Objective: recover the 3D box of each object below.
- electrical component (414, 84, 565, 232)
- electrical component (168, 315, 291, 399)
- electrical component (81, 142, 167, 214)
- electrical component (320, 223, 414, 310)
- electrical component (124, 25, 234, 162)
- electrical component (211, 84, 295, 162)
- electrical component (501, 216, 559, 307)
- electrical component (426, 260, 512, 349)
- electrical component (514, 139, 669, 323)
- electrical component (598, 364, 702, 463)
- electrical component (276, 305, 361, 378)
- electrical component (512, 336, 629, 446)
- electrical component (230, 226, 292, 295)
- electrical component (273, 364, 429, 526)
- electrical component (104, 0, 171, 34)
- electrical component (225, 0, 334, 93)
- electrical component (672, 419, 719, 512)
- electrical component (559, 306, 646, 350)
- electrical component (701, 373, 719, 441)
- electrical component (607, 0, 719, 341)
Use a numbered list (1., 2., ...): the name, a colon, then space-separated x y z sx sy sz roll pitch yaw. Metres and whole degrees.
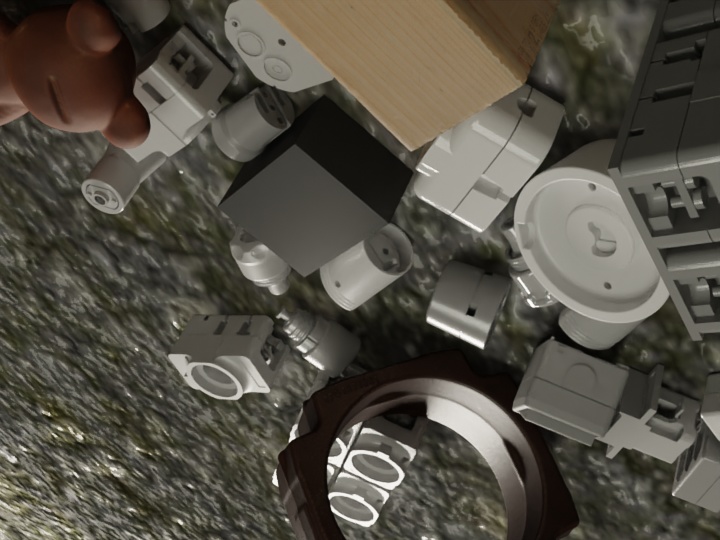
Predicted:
1. electrical component: 0.075 -0.075 0.666 0.059 0.053 0.095 29 143 -5
2. electrical component: -0.118 0.077 0.955 0.089 0.055 0.050 -1 135 31
3. electrical component: -0.178 -0.074 0.803 0.044 0.065 0.044 16 142 13
4. electrical component: 0.000 0.000 0.807 0.043 0.043 0.081 36 142 -13
5. electrical component: -0.134 -0.117 0.739 0.056 0.050 0.089 44 139 -22
6. electrical component: -0.072 -0.101 0.733 0.040 0.040 0.046 42 135 -21
7. electrical component: 0.119 -0.009 0.728 0.048 0.048 0.062 -19 118 43
8. electrical component: 0.079 0.023 0.782 0.047 0.055 0.055 22 143 11
9. electrical component: 0.157 -0.029 0.661 0.108 0.060 0.108 28 139 28
10. electrical component: 0.220 0.113 0.816 0.064 0.042 0.081 23 143 1
11. electrical component: -0.036 0.056 0.896 0.078 0.040 0.040 37 141 -14
12. electrical component: 0.152 0.093 0.795 0.062 0.061 0.096 22 172 5
13. electrical component: -0.073 -0.007 0.840 0.043 0.043 0.062 4 139 26
14. electrical component: -0.012 0.165 0.991 0.105 0.060 0.186 24 144 2
15. electrical component: -0.147 -0.179 0.683 0.040 0.040 0.046 1 142 29
16. electrical component: -0.037 -0.150 0.643 0.080 0.051 0.080 16 142 13
17. electrical component: 0.289 0.152 0.818 0.077 0.047 0.065 21 142 6
18. electrical component: 0.171 0.027 0.741 0.043 0.043 0.081 29 143 -4
19. electrical component: 0.278 0.112 0.752 0.066 0.076 0.047 -15 127 41
20. electrical component: 0.181 -0.074 0.497 0.060 0.186 0.105 -8 131 36
